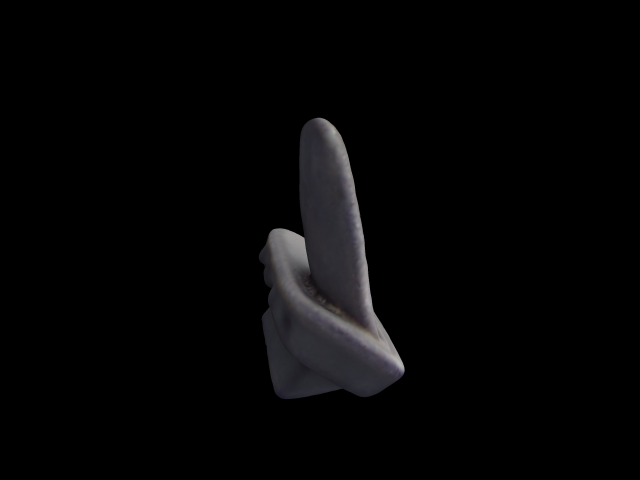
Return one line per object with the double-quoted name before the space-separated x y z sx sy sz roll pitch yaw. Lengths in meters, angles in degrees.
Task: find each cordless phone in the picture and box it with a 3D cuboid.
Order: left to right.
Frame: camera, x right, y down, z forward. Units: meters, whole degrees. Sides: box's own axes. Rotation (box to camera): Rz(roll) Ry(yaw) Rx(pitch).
"cordless phone" 0.004 0.001 0.400 0.094 0.185 0.147 -6 24 -14
